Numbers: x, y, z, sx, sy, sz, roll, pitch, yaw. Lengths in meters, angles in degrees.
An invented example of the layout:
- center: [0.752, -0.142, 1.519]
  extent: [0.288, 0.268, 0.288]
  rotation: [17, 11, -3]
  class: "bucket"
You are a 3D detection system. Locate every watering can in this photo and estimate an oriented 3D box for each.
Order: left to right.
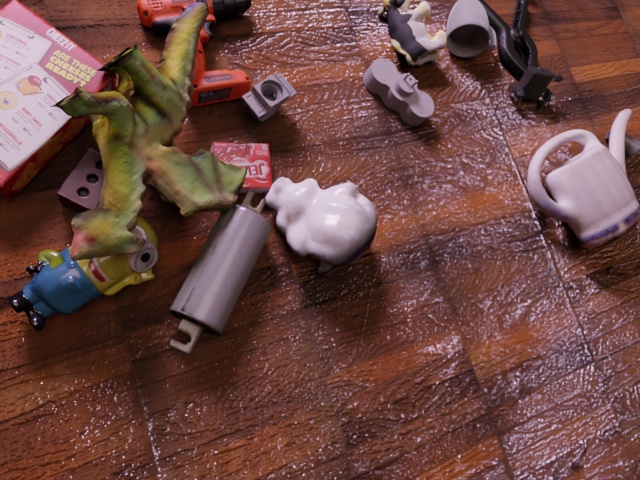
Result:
- center: [0.545, -0.121, 0.995]
  extent: [0.351, 0.103, 0.225]
  rotation: [-27, 86, -23]
  class: "watering can"

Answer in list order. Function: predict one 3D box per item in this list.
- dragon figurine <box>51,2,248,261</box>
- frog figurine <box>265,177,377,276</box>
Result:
- center: [-0.195, -0.141, 0.686]
  extent: [0.239, 0.121, 0.419]
  rotation: [51, 50, -23]
  class: "dragon figurine"
- center: [0.002, -0.038, 0.764]
  extent: [0.138, 0.123, 0.158]
  rotation: [-43, 104, -6]
  class: "frog figurine"
